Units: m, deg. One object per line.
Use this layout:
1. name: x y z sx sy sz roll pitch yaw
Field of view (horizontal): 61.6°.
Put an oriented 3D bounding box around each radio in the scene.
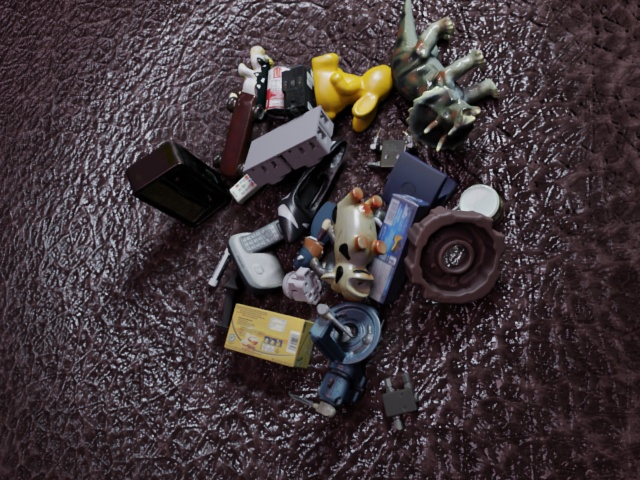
1. radio: -0.305 -0.119 1.195 0.131 0.229 0.073 -32 66 10

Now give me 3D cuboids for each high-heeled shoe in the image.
1. high-heeled shoe: -0.005 -0.102 1.104 0.145 0.086 0.249 -26 41 31

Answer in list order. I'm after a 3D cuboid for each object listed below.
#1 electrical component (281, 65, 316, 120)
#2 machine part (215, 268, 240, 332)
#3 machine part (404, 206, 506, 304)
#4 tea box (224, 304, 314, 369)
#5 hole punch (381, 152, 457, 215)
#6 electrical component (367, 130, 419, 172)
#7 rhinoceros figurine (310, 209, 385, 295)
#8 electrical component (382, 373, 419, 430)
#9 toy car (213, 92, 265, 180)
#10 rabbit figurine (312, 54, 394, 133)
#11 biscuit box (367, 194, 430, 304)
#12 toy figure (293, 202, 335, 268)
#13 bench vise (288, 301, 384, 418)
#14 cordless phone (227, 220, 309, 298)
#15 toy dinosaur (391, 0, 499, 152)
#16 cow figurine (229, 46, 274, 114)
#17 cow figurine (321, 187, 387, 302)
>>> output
1. electrical component: -0.037 -0.317 1.193 0.058 0.114 0.134 -9 66 19
2. machine part: -0.196 0.129 1.161 0.039 0.084 0.138 12 90 -10
3. machine part: 0.233 0.027 0.940 0.179 0.056 0.179 -1 106 -5
4. tea box: -0.100 0.195 1.092 0.170 0.068 0.098 11 79 29
5. hole punch: 0.187 -0.097 1.038 0.142 0.092 0.115 36 95 26
6. electrical component: 0.149 -0.182 1.103 0.102 0.045 0.078 10 77 27
7. rhinoceros figurine: 0.066 0.018 1.066 0.112 0.073 0.190 38 93 31
8. electrical component: 0.148 0.293 0.972 0.063 0.021 0.094 -18 67 19
9. toy car: -0.187 -0.240 1.254 0.089 0.053 0.202 21 102 23
10. rabbit figurine: 0.076 -0.321 1.146 0.173 0.121 0.162 -9 73 3
11. biscuit box: 0.140 0.016 1.002 0.059 0.063 0.202 27 107 30
12. toy figure: -0.003 -0.004 1.110 0.058 0.064 0.154 27 87 23
13. bench vise: 0.030 0.191 0.947 0.129 0.240 0.223 27 71 33
14. cordless phone: -0.091 0.027 1.142 0.184 0.088 0.147 -28 63 -5
15. toy dinosaur: 0.214 -0.330 1.081 0.192 0.131 0.405 -34 56 8
16. cow figurine: -0.147 -0.385 1.292 0.098 0.068 0.167 14 84 23
17. cow figurine: 0.057 0.018 0.982 0.127 0.085 0.195 -33 53 50
